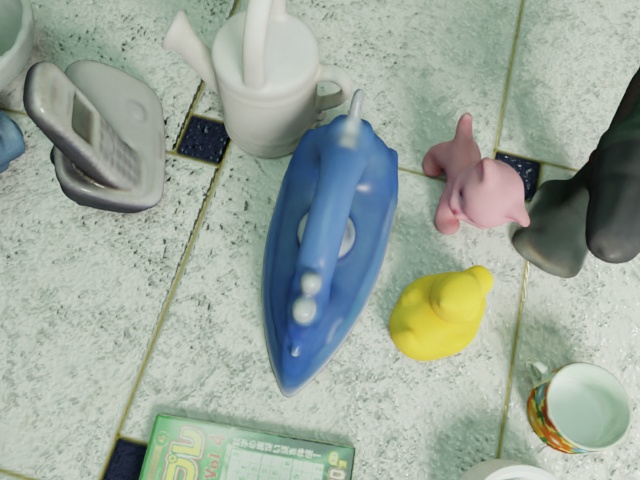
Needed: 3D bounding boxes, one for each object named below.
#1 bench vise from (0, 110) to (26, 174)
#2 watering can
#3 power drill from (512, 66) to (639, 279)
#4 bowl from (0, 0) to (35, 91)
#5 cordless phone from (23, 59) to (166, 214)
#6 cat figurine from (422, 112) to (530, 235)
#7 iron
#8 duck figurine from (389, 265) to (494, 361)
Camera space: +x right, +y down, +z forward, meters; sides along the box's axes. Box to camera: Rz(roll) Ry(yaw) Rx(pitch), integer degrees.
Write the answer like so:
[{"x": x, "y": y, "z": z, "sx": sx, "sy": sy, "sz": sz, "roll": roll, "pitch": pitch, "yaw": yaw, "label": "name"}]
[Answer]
[{"x": -0.361, "y": -0.067, "z": 0.466, "sx": 0.121, "sy": 0.220, "sz": 0.207, "roll": 22, "pitch": 69, "yaw": 6, "label": "bench vise"}, {"x": -0.058, "y": -0.166, "z": 0.533, "sx": 0.173, "sy": 0.194, "sz": 0.101, "roll": -7, "pitch": 69, "yaw": -5, "label": "watering can"}, {"x": 0.246, "y": -0.045, "z": 0.494, "sx": 0.075, "sy": 0.208, "sz": 0.230, "roll": 30, "pitch": 70, "yaw": 9, "label": "power drill"}, {"x": -0.372, "y": -0.203, "z": 0.596, "sx": 0.167, "sy": 0.075, "sz": 0.167, "roll": 1, "pitch": 69, "yaw": -2, "label": "bowl"}, {"x": -0.202, "y": -0.116, "z": 0.512, "sx": 0.094, "sy": 0.185, "sz": 0.147, "roll": -7, "pitch": 69, "yaw": -5, "label": "cordless phone"}, {"x": 0.149, "y": -0.059, "z": 0.543, "sx": 0.067, "sy": 0.118, "sz": 0.128, "roll": -8, "pitch": 69, "yaw": -5, "label": "cat figurine"}, {"x": 0.005, "y": 0.002, "z": 0.499, "sx": 0.118, "sy": 0.141, "sz": 0.258, "roll": 13, "pitch": 69, "yaw": 2, "label": "iron"}, {"x": 0.112, "y": 0.060, "z": 0.512, "sx": 0.105, "sy": 0.086, "sz": 0.077, "roll": -34, "pitch": 74, "yaw": -14, "label": "duck figurine"}]
